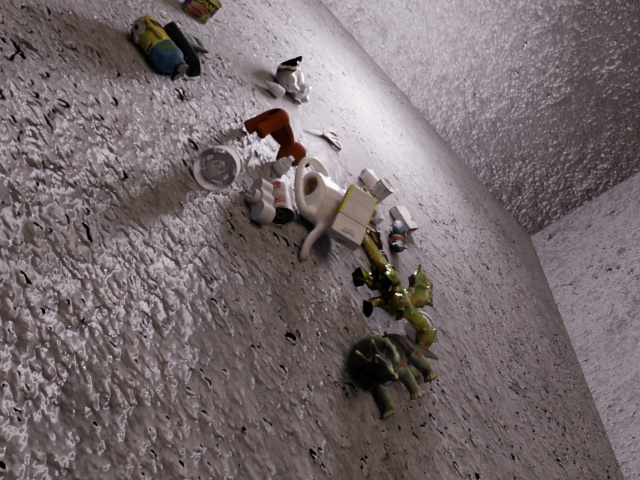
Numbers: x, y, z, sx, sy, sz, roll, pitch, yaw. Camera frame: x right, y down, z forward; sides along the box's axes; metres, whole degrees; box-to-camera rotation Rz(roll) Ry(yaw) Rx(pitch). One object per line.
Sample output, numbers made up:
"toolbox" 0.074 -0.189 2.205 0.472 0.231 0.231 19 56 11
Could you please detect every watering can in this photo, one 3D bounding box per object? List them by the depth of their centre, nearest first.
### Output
"watering can" 0.004 -0.073 1.449 0.222 0.103 0.355 29 50 -43

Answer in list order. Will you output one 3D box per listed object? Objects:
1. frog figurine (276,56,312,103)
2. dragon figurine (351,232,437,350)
"frog figurine" -0.097 -0.587 1.925 0.140 0.123 0.156 -103 -179 -52
"dragon figurine" 0.223 0.119 1.459 0.243 0.120 0.416 4 63 -43
